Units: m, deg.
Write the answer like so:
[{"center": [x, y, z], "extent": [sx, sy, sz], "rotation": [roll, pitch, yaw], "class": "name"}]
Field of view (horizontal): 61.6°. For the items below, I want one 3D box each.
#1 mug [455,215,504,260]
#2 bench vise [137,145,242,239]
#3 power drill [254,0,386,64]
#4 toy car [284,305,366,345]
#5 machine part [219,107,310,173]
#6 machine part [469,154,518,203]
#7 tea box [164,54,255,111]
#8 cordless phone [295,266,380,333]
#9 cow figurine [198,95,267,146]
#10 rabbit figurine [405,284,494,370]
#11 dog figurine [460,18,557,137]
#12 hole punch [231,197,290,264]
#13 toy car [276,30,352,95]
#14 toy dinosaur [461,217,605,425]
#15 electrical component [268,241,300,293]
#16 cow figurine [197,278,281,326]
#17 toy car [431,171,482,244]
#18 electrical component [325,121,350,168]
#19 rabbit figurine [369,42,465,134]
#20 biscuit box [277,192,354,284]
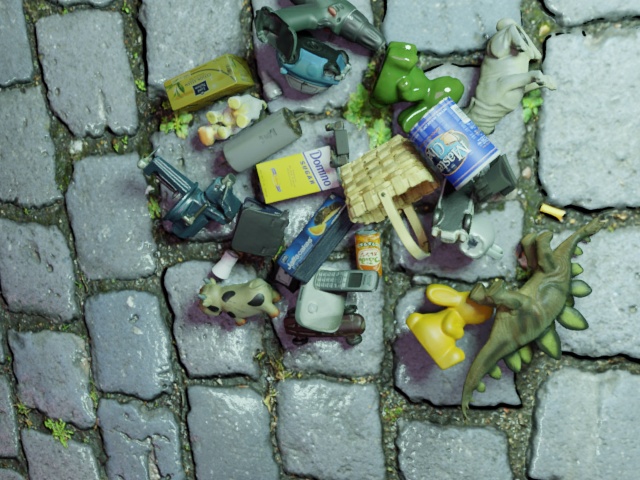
[{"center": [0.318, 0.007, 1.079], "extent": [0.109, 0.107, 0.080], "rotation": [40, 113, 7], "class": "mug"}, {"center": [-0.308, -0.113, 1.236], "extent": [0.240, 0.129, 0.223], "rotation": [42, 132, -15], "class": "bench vise"}, {"center": [-0.007, -0.417, 1.040], "extent": [0.232, 0.207, 0.086], "rotation": [45, 151, 11], "class": "power drill"}, {"center": [0.007, 0.202, 1.257], "extent": [0.202, 0.053, 0.089], "rotation": [-4, 104, 18], "class": "toy car"}, {"center": [-0.127, -0.219, 1.184], "extent": [0.243, 0.079, 0.079], "rotation": [-25, 94, 22], "class": "machine part"}, {"center": [0.337, -0.115, 1.032], "extent": [0.039, 0.139, 0.084], "rotation": [-9, 104, 47], "class": "machine part"}, {"center": [-0.243, -0.343, 1.182], "extent": [0.170, 0.098, 0.068], "rotation": [-17, 96, 23], "class": "tea box"}, {"center": [0.044, 0.129, 1.157], "extent": [0.184, 0.088, 0.146], "rotation": [-5, 61, 38], "class": "cordless phone"}, {"center": [-0.198, -0.268, 1.198], "extent": [0.167, 0.098, 0.068], "rotation": [-19, 103, 40], "class": "cow figurine"}, {"center": [0.279, 0.165, 1.143], "extent": [0.173, 0.122, 0.162], "rotation": [-35, 81, 8], "class": "rabbit figurine"}, {"center": [0.318, -0.295, 1.016], "extent": [0.190, 0.121, 0.172], "rotation": [-30, 67, 37], "class": "dog figurine"}, {"center": [-0.141, -0.028, 1.241], "extent": [0.116, 0.092, 0.142], "rotation": [16, 107, -17], "class": "hole punch"}, {"center": [-0.022, -0.357, 1.114], "extent": [0.162, 0.109, 0.102], "rotation": [26, 135, -1], "class": "toy car"}, {"center": [0.400, 0.146, 1.051], "extent": [0.198, 0.105, 0.471], "rotation": [43, 93, -2], "class": "toy dinosaur"}, {"center": [-0.068, 0.056, 1.247], "extent": [0.075, 0.048, 0.119], "rotation": [22, 108, 11], "class": "electrical component"}, {"center": [-0.203, 0.139, 1.273], "extent": [0.195, 0.085, 0.127], "rotation": [-14, 129, 22], "class": "cow figurine"}, {"center": [0.268, -0.081, 1.048], "extent": [0.074, 0.056, 0.202], "rotation": [11, 64, 17], "class": "toy car"}, {"center": [0.037, -0.202, 1.126], "extent": [0.045, 0.078, 0.102], "rotation": [-7, 91, 0], "class": "electrical component"}, {"center": [0.192, -0.288, 1.049], "extent": [0.170, 0.121, 0.159], "rotation": [18, 112, -2], "class": "rabbit figurine"}, {"center": [-0.002, -0.004, 1.165], "extent": [0.202, 0.062, 0.059], "rotation": [-52, 49, 3], "class": "biscuit box"}]
